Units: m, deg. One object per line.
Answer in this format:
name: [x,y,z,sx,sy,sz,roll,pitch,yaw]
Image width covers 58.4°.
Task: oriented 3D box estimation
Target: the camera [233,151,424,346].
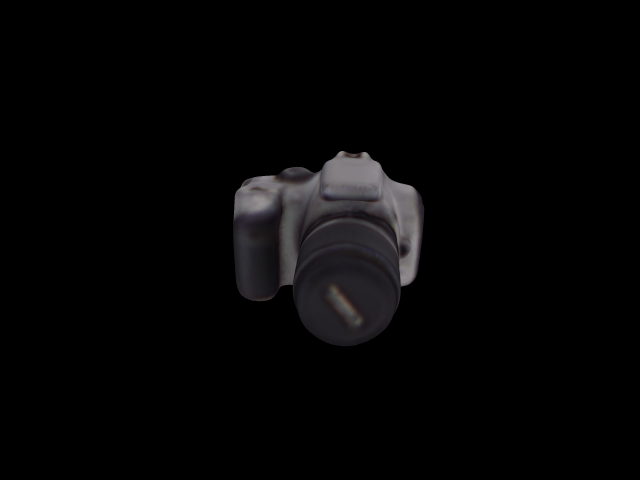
camera: [0.004,0.001,0.400,0.143,0.101,0.137,2,27,3]
